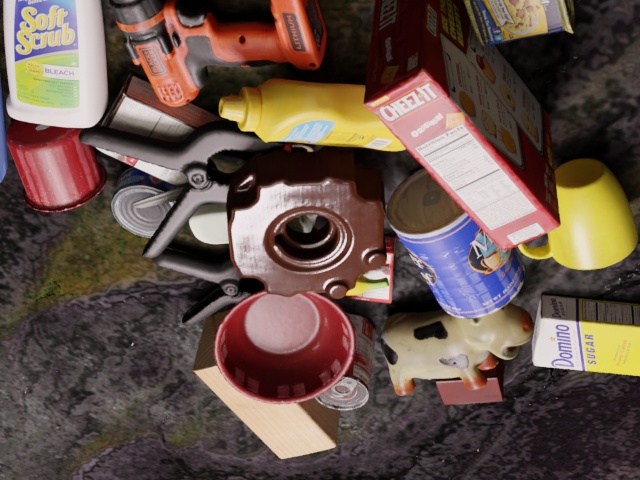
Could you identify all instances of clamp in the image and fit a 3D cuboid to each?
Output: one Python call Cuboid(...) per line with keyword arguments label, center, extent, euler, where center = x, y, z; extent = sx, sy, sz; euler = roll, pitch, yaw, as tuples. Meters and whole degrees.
Cuboid(label="clamp", center=(-0.108, 0.057, 1.282), extent=(0.171, 0.039, 0.120), euler=(1, 138, 9))
Cuboid(label="clamp", center=(-0.132, -0.077, 1.090), extent=(0.210, 0.036, 0.164), euler=(-21, 121, 17))

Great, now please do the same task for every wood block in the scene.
Cuboid(label="wood block", center=(-0.062, 0.183, 1.369), extent=(0.090, 0.090, 0.206), euler=(-18, 131, 26))

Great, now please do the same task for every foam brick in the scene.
Cuboid(label="foam brick", center=(0.189, 0.170, 1.337), extent=(0.078, 0.051, 0.053), euler=(-6, 136, 16))

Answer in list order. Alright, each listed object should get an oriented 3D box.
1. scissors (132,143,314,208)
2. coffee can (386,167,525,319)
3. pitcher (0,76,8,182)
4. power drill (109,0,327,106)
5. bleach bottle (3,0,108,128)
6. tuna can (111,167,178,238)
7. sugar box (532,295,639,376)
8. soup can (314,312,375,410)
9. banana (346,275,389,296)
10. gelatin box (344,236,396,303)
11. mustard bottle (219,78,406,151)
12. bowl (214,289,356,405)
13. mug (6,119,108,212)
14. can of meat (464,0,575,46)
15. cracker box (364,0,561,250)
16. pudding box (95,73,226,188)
Cuboid(label="scissors", center=(-0.091, -0.051, 1.151), extent=(0.202, 0.016, 0.096), euler=(-24, 137, 13))
Cuboid(label="coffee can", center=(0.145, 0.001, 1.130), extent=(0.103, 0.102, 0.140), euler=(-15, 132, 24))
Cuboid(label="pitcher", center=(-0.384, -0.157, 1.058), extent=(0.145, 0.149, 0.243), euler=(-2, 141, -10))
Cuboid(label="power drill", center=(-0.098, -0.211, 0.988), extent=(0.188, 0.057, 0.184), euler=(-4, 139, 18))
Cuboid(label="bleach bottle", center=(-0.256, -0.224, 0.999), extent=(0.102, 0.068, 0.251), euler=(8, 134, 4))
Cuboid(label="tuna can", center=(-0.190, -0.042, 1.197), extent=(0.086, 0.033, 0.086), euler=(5, 136, 5))
Cuboid(label="sugar box", center=(0.343, 0.115, 1.256), extent=(0.176, 0.048, 0.093), euler=(3, 136, 6))
Cuboid(label="soup can", center=(0.030, 0.147, 1.304), extent=(0.068, 0.102, 0.068), euler=(5, 137, 5))
Cuboid(label="banana", center=(-0.017, 0.014, 1.177), extent=(0.197, 0.037, 0.070), euler=(31, 122, -27))
Cuboid(label="gelatin box", center=(0.049, 0.031, 1.233), extent=(0.073, 0.030, 0.089), euler=(5, 136, 7))
Cuboid(label="mustard bottle", center=(-0.001, -0.119, 1.012), extent=(0.191, 0.058, 0.096), euler=(1, 172, -20))
Cuboid(label="bowl", center=(-0.042, 0.109, 1.228), extent=(0.162, 0.055, 0.162), euler=(-3, 119, -5))
Cuboid(label="mug", center=(-0.288, -0.094, 1.132), extent=(0.117, 0.093, 0.081), euler=(28, 143, 36))
Cuboid(label="can of meat", center=(0.170, -0.222, 0.926), extent=(0.084, 0.057, 0.102), euler=(-8, 133, 21))
Cuboid(label="cracker box", center=(0.131, -0.117, 0.965), extent=(0.072, 0.164, 0.213), euler=(-28, 126, 30))
Cuboid(label="pudding box", center=(-0.168, -0.111, 1.117), extent=(0.113, 0.039, 0.090), euler=(24, 133, -19))
